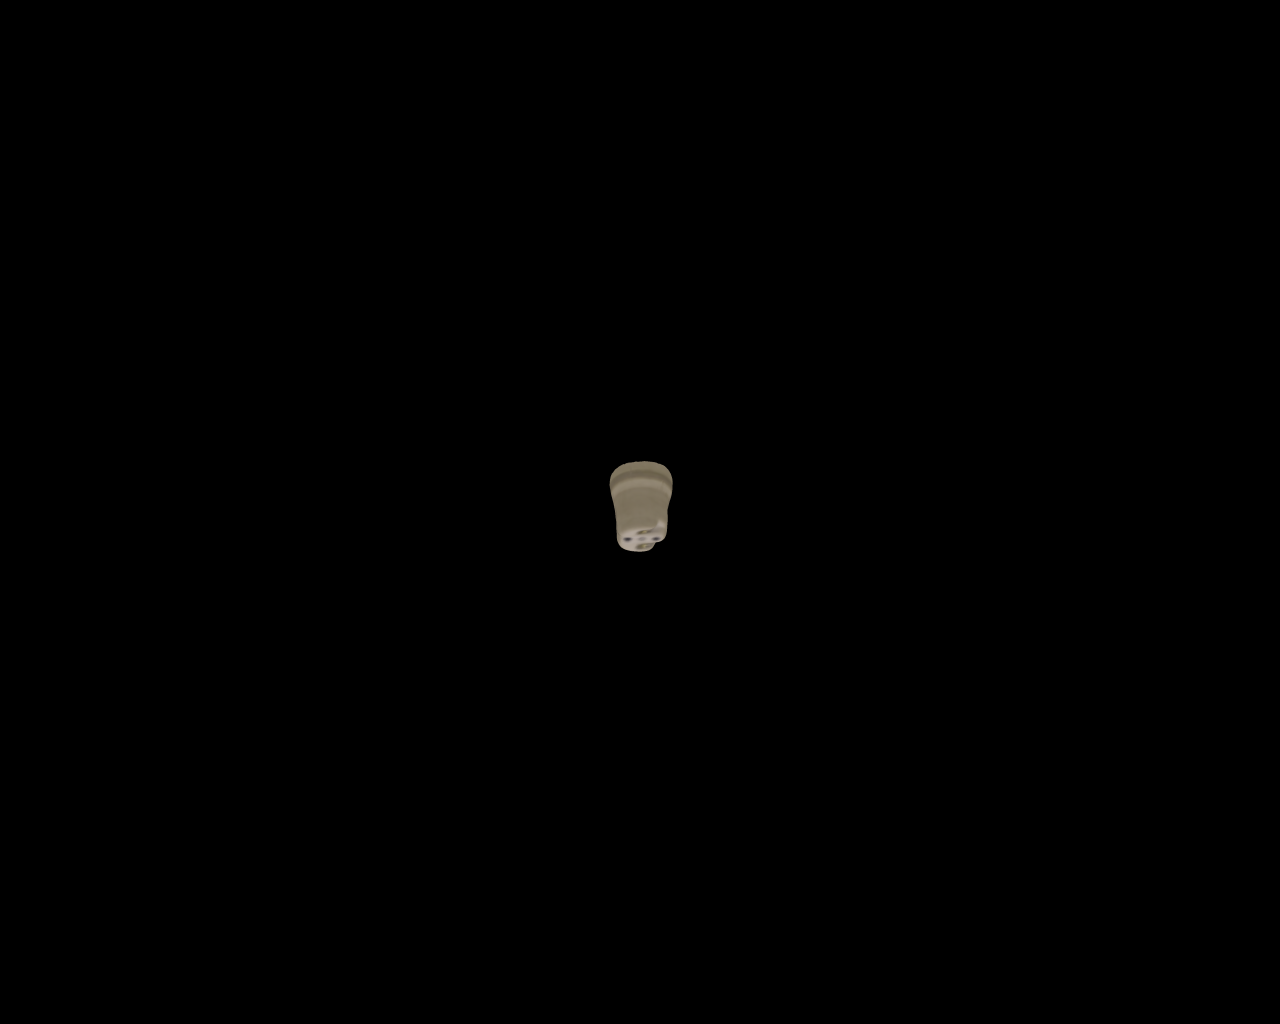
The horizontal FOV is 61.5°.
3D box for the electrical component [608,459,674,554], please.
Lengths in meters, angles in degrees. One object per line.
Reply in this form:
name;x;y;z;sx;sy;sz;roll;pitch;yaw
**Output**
electrical component;0.001;-0.003;0.650;0.040;0.046;0.040;0;-31;0
